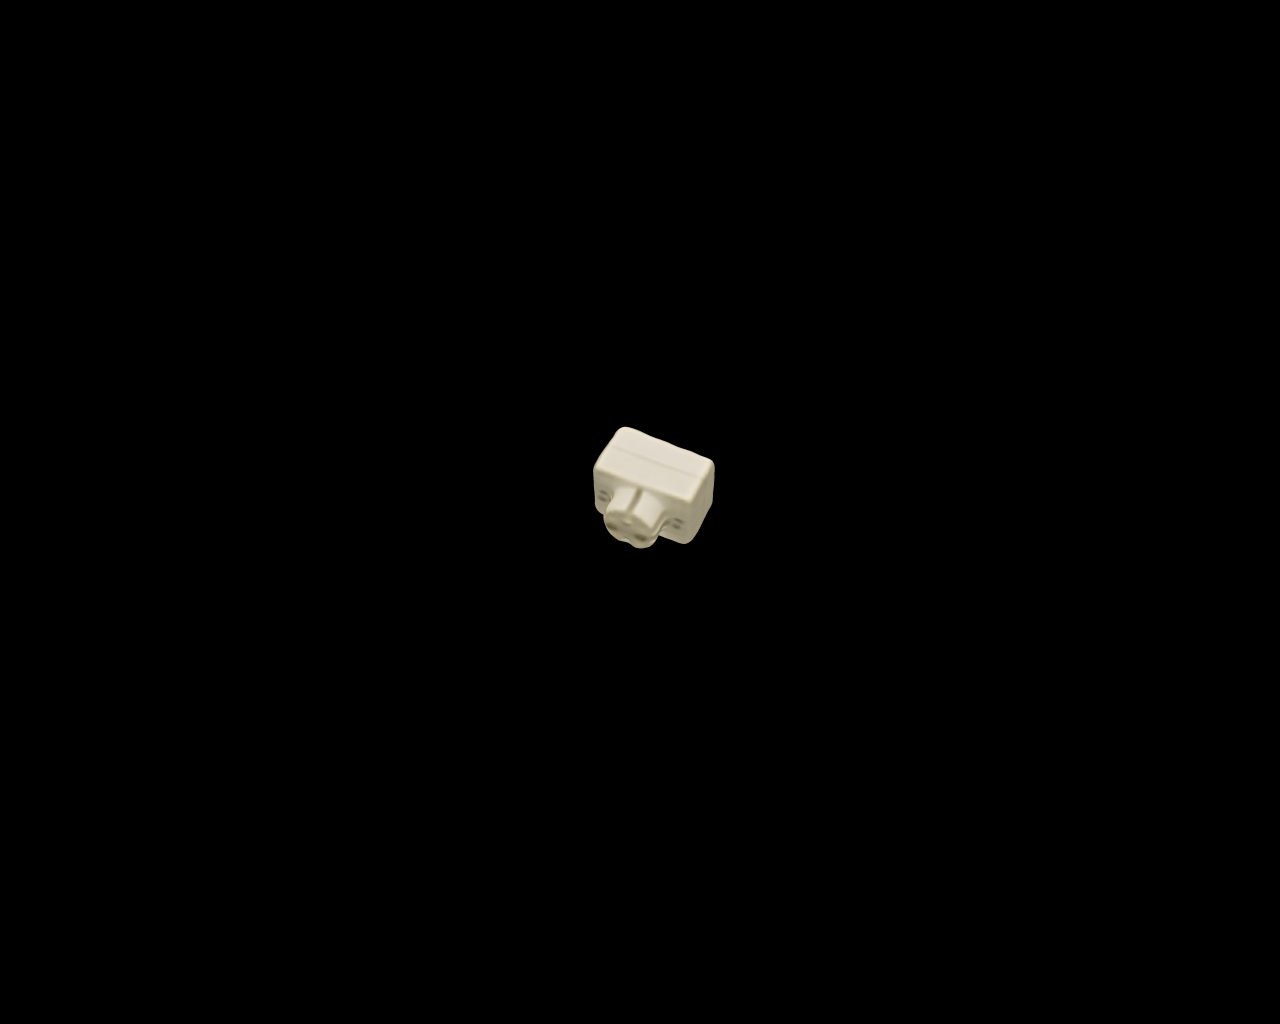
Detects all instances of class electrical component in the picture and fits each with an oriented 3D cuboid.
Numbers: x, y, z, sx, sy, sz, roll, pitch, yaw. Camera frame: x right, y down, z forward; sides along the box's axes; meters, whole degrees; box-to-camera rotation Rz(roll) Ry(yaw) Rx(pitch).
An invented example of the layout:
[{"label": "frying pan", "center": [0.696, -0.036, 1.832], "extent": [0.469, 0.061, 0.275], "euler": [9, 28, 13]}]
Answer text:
[{"label": "electrical component", "center": [0.001, -0.003, 0.650], "extent": [0.066, 0.077, 0.047], "euler": [21, -34, 15]}]
